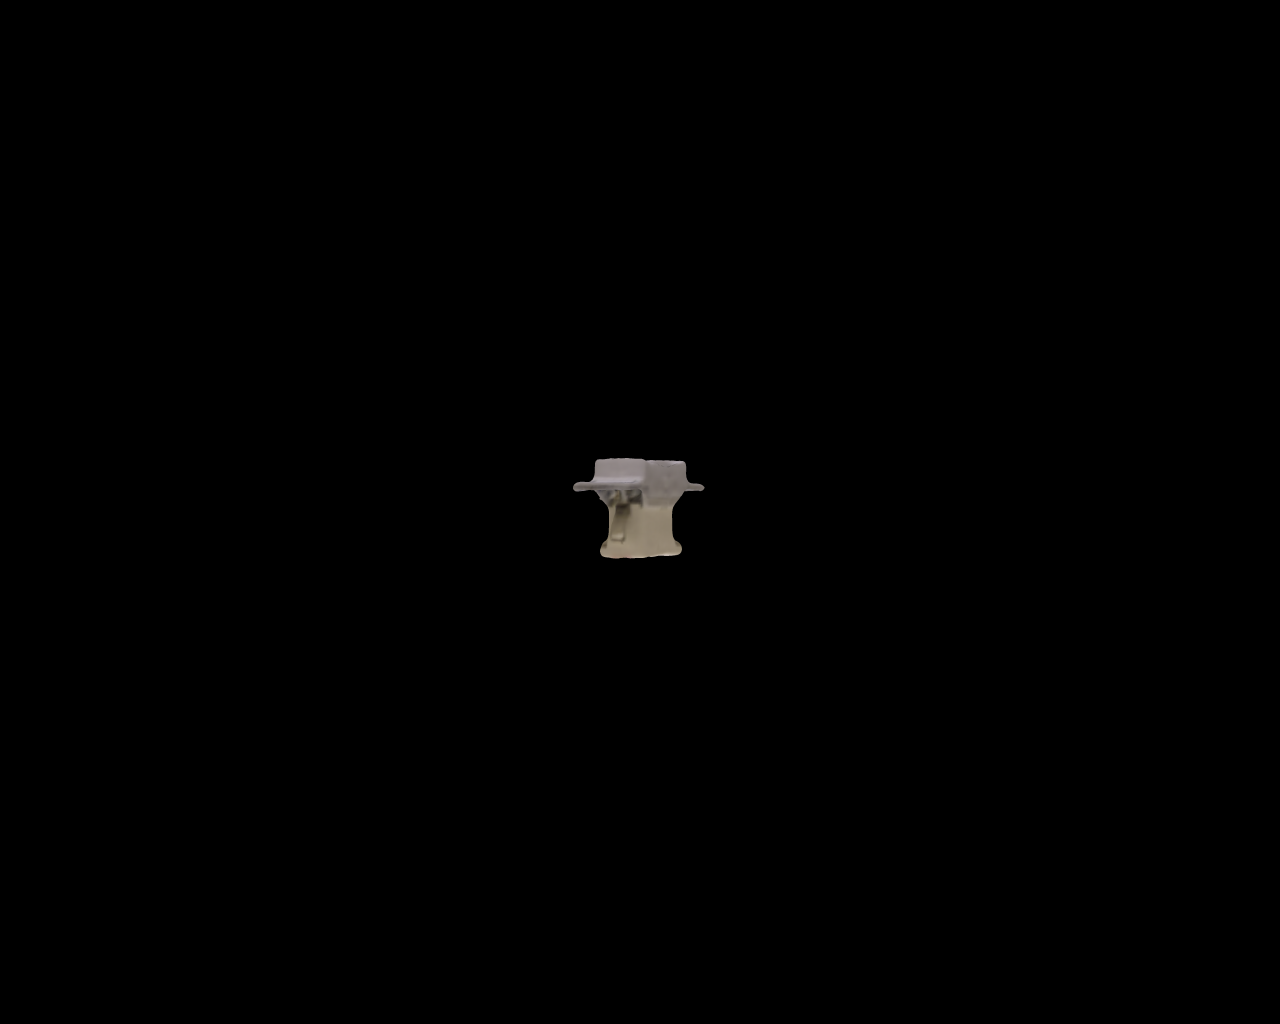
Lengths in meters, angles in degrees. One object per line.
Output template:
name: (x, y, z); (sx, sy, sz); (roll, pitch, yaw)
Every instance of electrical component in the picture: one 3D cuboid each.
electrical component: (0.001, -0.003, 0.650); (0.042, 0.063, 0.081); (0, 0, 39)
